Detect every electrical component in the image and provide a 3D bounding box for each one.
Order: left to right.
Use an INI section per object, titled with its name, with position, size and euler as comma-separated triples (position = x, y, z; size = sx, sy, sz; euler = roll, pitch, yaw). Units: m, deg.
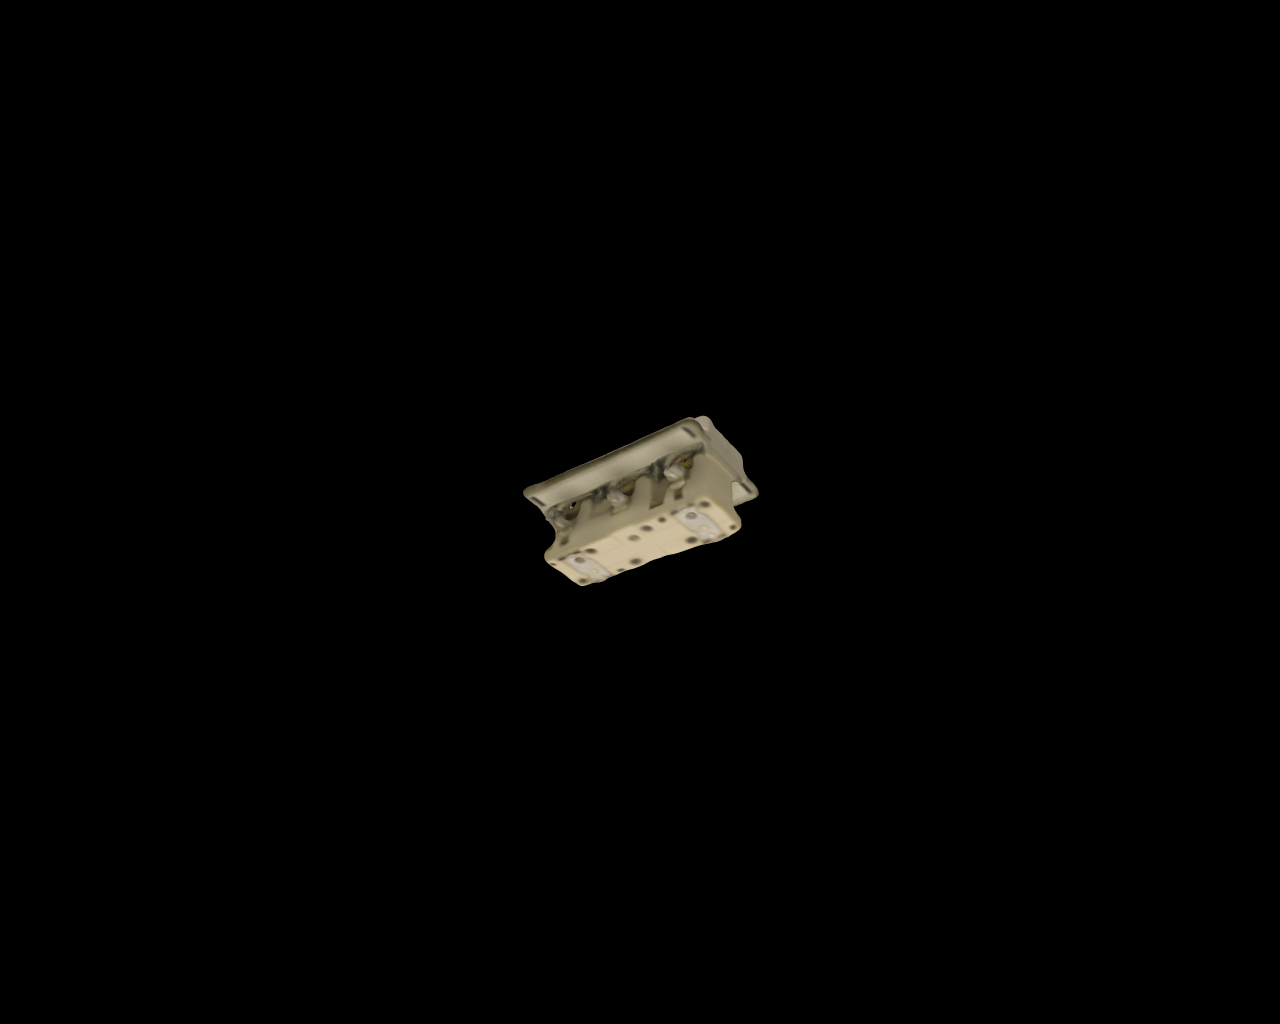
[electrical component]
position = 0.001, -0.003, 0.650
size = 0.121, 0.063, 0.078
euler = -21, -40, 26
